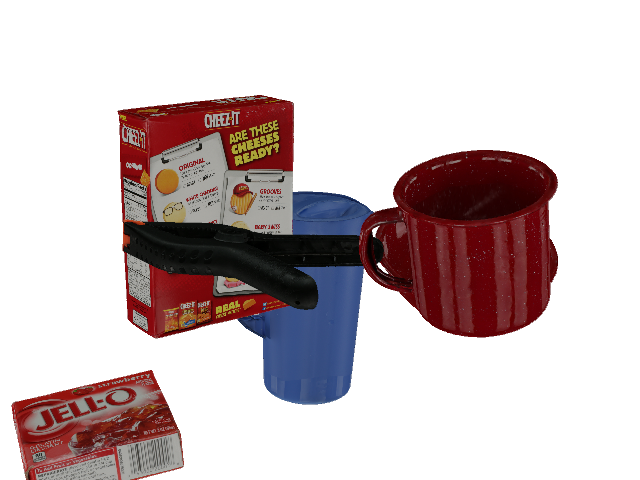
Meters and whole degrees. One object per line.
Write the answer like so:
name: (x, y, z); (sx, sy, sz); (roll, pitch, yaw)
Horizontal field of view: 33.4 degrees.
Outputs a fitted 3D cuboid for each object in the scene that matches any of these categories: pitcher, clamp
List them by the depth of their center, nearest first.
clamp: (-0.067, 0.013, 0.840); (0.210, 0.036, 0.164); (7, 13, 13)
pitcher: (-0.022, 0.069, 1.279); (0.149, 0.243, 0.144); (10, 18, 24)

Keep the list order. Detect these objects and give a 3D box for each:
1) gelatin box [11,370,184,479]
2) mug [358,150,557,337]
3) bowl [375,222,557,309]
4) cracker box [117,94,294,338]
gelatin box: (-0.133, 0.114, 0.632); (0.089, 0.030, 0.073); (-11, 26, -18)
mug: (0.081, 0.004, 0.628); (0.117, 0.081, 0.093); (-6, 29, 6)
bowl: (0.126, 0.027, 0.953); (0.162, 0.055, 0.162); (2, 36, -2)
cracker box: (-0.110, -0.028, 1.046); (0.163, 0.214, 0.072); (-12, 20, -35)
